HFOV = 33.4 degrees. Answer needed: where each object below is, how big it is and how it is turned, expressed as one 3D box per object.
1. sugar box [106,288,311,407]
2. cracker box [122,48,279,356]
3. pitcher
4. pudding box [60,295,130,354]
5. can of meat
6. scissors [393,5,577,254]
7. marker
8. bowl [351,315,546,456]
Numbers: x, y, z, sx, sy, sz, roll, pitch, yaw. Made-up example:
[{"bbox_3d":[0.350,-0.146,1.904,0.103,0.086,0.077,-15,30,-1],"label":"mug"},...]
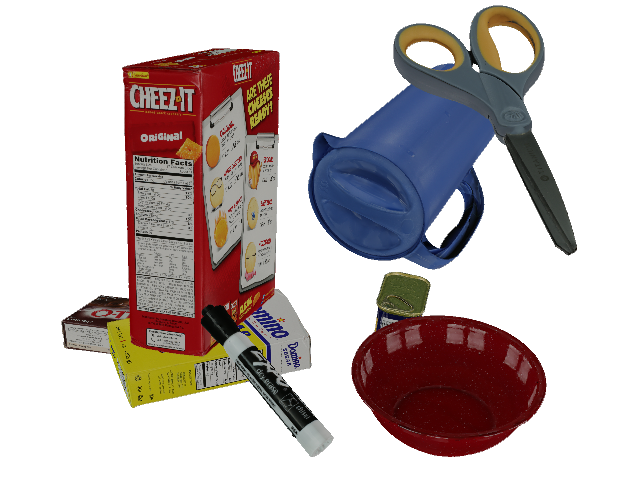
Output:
[{"bbox_3d":[-0.106,0.099,1.013,0.176,0.048,0.093,-13,33,-16],"label":"sugar box"},{"bbox_3d":[-0.091,-0.037,0.840,0.072,0.214,0.164,5,16,16],"label":"cracker box"},{"bbox_3d":[0.108,-0.087,1.146,0.145,0.149,0.242,12,38,29],"label":"pitcher"},{"bbox_3d":[-0.225,0.098,1.224,0.114,0.039,0.090,3,16,18],"label":"pudding box"},{"bbox_3d":[0.095,0.099,1.285,0.057,0.084,0.102,11,25,7],"label":"can of meat"},{"bbox_3d":[0.083,-0.067,0.574,0.096,0.016,0.201,3,45,6],"label":"scissors"},{"bbox_3d":[-0.037,0.087,0.683,0.121,0.020,0.020,47,21,20],"label":"marker"},{"bbox_3d":[0.106,0.131,0.901,0.162,0.055,0.162,0,32,0],"label":"bowl"}]
